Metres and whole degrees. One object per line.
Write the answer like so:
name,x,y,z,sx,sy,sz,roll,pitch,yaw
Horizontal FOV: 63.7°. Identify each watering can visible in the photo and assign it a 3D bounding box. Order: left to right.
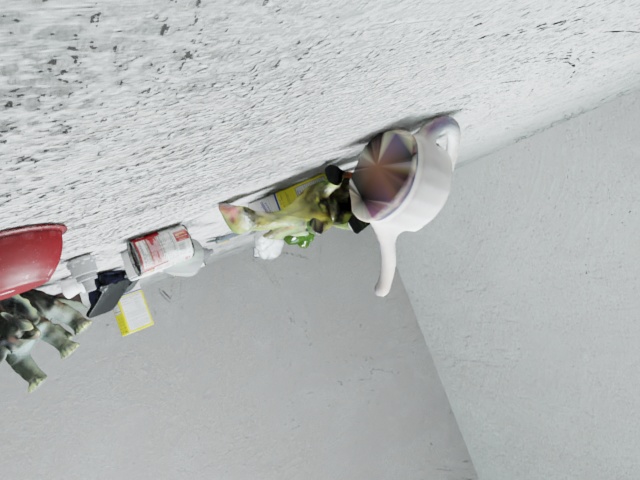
watering can,0.133,-0.053,0.869,0.105,0.345,0.224,32,-166,36

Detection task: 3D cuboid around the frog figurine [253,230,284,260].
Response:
frog figurine,-0.184,0.002,1.880,0.140,0.122,0.157,-57,-175,-25

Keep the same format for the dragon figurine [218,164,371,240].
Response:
dragon figurine,0.003,-0.050,0.993,0.411,0.123,0.240,0,169,-39
